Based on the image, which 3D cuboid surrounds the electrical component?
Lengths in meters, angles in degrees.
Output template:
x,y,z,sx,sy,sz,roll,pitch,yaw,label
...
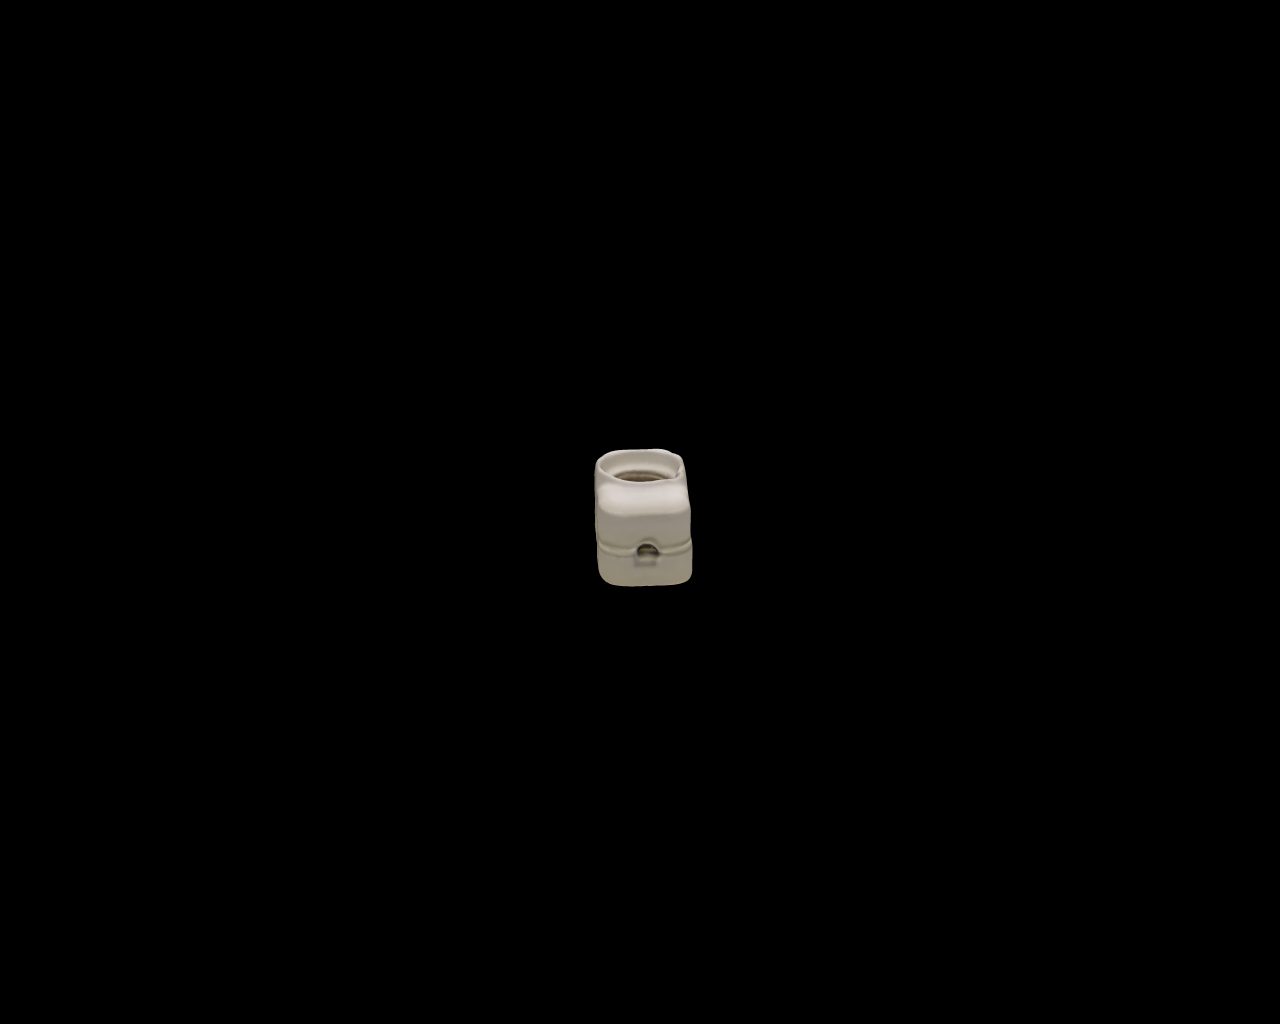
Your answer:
x,y,z,sx,sy,sz,roll,pitch,yaw,label
0.001,-0.003,0.650,0.054,0.059,0.095,-1,24,-3,electrical component
